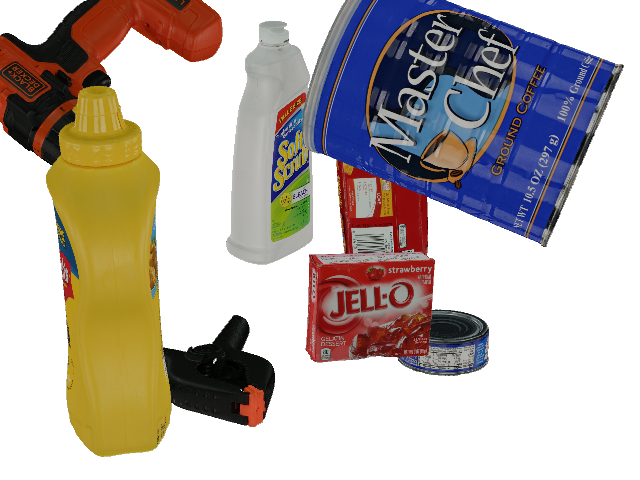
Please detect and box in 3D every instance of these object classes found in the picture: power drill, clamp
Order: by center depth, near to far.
[{"bbox_3d":[-0.163,-0.131,0.832,0.187,0.184,0.057,-45,-11,-33],"label":"power drill"},{"bbox_3d":[-0.092,0.106,0.915,0.164,0.036,0.210,-9,17,-35],"label":"clamp"}]

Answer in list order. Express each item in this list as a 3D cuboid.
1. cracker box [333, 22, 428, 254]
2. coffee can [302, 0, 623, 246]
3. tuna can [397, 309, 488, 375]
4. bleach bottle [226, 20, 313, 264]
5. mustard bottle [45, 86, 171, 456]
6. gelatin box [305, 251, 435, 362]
[{"bbox_3d":[0.051,-0.087,0.937,0.072,0.164,0.213,-4,28,3],"label":"cracker box"},{"bbox_3d":[0.074,-0.070,0.569,0.140,0.103,0.102,23,5,11],"label":"coffee can"},{"bbox_3d":[0.114,0.094,0.996,0.086,0.034,0.086,0,16,0],"label":"tuna can"},{"bbox_3d":[-0.054,-0.107,1.145,0.068,0.251,0.102,20,32,36],"label":"bleach bottle"},{"bbox_3d":[-0.112,0.012,0.568,0.058,0.192,0.096,-4,26,-12],"label":"mustard bottle"},{"bbox_3d":[0.035,0.047,0.767,0.089,0.073,0.030,-1,14,-15],"label":"gelatin box"}]
